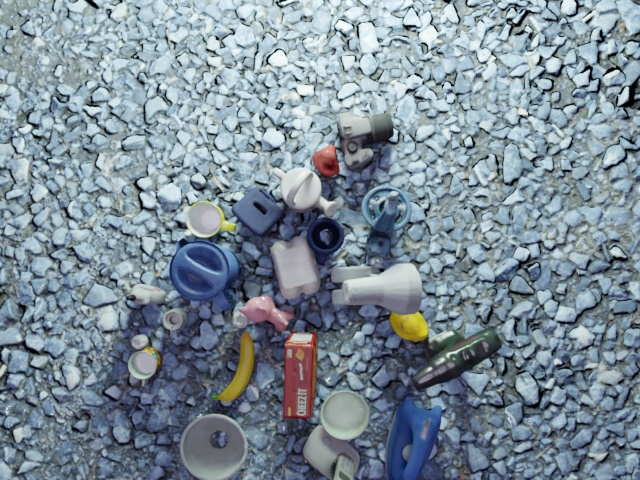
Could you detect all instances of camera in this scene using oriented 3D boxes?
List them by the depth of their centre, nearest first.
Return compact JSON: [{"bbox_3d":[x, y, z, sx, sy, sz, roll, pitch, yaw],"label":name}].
[{"bbox_3d":[0.117,-0.258,1.426,0.137,0.101,0.143,-12,89,1],"label":"camera"}]

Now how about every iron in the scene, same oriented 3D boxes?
[{"bbox_3d":[0.223,0.525,1.390,0.118,0.141,0.258,16,89,1],"label":"iron"}]

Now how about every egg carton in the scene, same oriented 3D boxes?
[{"bbox_3d":[-0.059,0.068,1.438,0.107,0.069,0.150,-15,89,0],"label":"egg carton"}]

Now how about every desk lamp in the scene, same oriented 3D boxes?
[{"bbox_3d":[0.128,0.118,1.363,0.203,0.213,0.118,-3,89,1],"label":"desk lamp"}]

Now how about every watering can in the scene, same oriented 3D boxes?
[{"bbox_3d":[-0.038,-0.121,1.379,0.173,0.194,0.101,13,89,1],"label":"watering can"}]

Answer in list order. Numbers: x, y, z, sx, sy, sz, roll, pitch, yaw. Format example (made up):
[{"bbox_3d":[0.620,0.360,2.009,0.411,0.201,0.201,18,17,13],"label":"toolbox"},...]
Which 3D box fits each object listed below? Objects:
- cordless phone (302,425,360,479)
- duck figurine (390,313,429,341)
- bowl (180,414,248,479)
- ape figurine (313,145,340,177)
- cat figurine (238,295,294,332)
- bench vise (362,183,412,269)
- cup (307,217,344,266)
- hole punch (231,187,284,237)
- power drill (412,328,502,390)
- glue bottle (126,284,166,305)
[{"bbox_3d":[0.025,0.536,1.370,0.147,0.185,0.094,35,90,2],"label":"cordless phone"},{"bbox_3d":[0.225,0.214,1.423,0.104,0.086,0.077,35,90,1],"label":"duck figurine"},{"bbox_3d":[-0.259,0.509,1.429,0.167,0.074,0.167,0,89,1],"label":"bowl"},{"bbox_3d":[0.019,-0.202,1.431,0.076,0.092,0.078,22,89,1],"label":"ape figurine"},{"bbox_3d":[-0.131,0.181,1.412,0.128,0.117,0.067,28,89,1],"label":"cat figurine"},{"bbox_3d":[0.165,-0.039,1.362,0.121,0.219,0.207,-7,89,1],"label":"bench vise"},{"bbox_3d":[0.013,0.005,1.425,0.091,0.095,0.118,6,89,1],"label":"cup"},{"bbox_3d":[-0.155,-0.073,1.431,0.108,0.091,0.101,42,90,1],"label":"hole punch"},{"bbox_3d":[0.309,0.276,1.360,0.229,0.208,0.076,-28,88,0],"label":"power drill"},{"bbox_3d":[-0.433,0.136,1.389,0.078,0.173,0.037,14,89,1],"label":"glue bottle"}]
